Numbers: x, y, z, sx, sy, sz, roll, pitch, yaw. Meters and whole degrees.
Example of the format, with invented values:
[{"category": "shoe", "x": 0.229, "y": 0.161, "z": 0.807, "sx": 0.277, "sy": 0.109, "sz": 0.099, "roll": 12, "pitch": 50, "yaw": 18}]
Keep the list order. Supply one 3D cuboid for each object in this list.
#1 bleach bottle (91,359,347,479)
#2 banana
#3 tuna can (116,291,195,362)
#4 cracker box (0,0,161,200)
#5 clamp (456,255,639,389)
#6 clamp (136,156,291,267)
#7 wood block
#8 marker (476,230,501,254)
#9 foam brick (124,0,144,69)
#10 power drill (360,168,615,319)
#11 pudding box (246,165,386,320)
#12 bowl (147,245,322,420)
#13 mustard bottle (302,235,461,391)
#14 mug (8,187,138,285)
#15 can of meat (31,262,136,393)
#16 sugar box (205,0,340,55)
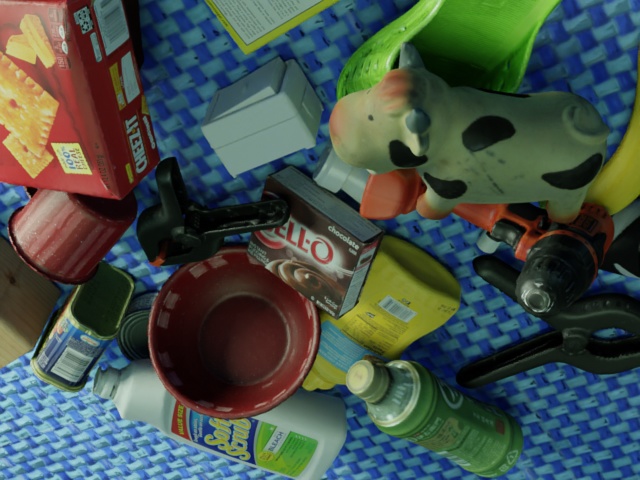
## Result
[{"category": "bleach bottle", "x": -0.104, "y": 0.175, "z": 1.065, "sx": 0.250, "sy": 0.068, "sz": 0.103, "roll": 17, "pitch": 128, "yaw": -18}, {"category": "banana", "x": 0.249, "y": -0.082, "z": 0.859, "sx": 0.069, "sy": 0.037, "sz": 0.198, "roll": 18, "pitch": 128, "yaw": -7}, {"category": "tuna can", "x": -0.156, "y": 0.092, "z": 1.058, "sx": 0.086, "sy": 0.033, "sz": 0.086, "roll": 4, "pitch": 128, "yaw": 5}, {"category": "cracker box", "x": -0.244, "y": -0.125, "z": 0.828, "sx": 0.214, "sy": 0.072, "sz": 0.164, "roll": 8, "pitch": 127, "yaw": 23}, {"category": "clamp", "x": 0.229, "y": 0.092, "z": 0.995, "sx": 0.210, "sy": 0.036, "sz": 0.165, "roll": 9, "pitch": 132, "yaw": -1}, {"category": "clamp", "x": -0.102, "y": -0.014, "z": 0.937, "sx": 0.120, "sy": 0.039, "sz": 0.172, "roll": 22, "pitch": 153, "yaw": -13}, {"category": "wood block", "x": -0.358, "y": 0.026, "z": 1.004, "sx": 0.090, "sy": 0.090, "sz": 0.206, "roll": -29, "pitch": 117, "yaw": 27}, {"category": "marker", "x": 0.172, "y": -0.036, "z": 0.917, "sx": 0.020, "sy": 0.020, "sz": 0.121, "roll": 24, "pitch": 127, "yaw": -10}, {"category": "foam brick", "x": -0.174, "y": -0.167, "z": 0.851, "sx": 0.053, "sy": 0.051, "sz": 0.078, "roll": 5, "pitch": 128, "yaw": 5}, {"category": "power drill", "x": 0.129, "y": -0.012, "z": 0.835, "sx": 0.188, "sy": 0.184, "sz": 0.057, "roll": 26, "pitch": 115, "yaw": 17}, {"category": "pudding box", "x": -0.006, "y": 0.001, "z": 0.933, "sx": 0.114, "sy": 0.039, "sz": 0.090, "roll": 34, "pitch": 131, "yaw": 20}, {"category": "bowl", "x": -0.076, "y": 0.089, "z": 0.996, "sx": 0.162, "sy": 0.162, "sz": 0.055, "roll": 2, "pitch": 166, "yaw": 7}, {"category": "mustard bottle", "x": 0.040, "y": 0.084, "z": 1.005, "sx": 0.096, "sy": 0.058, "sz": 0.192, "roll": 32, "pitch": 125, "yaw": -14}, {"category": "mug", "x": -0.223, "y": -0.030, "z": 0.951, "sx": 0.082, "sy": 0.093, "sz": 0.117, "roll": -44, "pitch": 74, "yaw": 27}, {"category": "can of meat", "x": -0.224, "y": 0.081, "z": 1.018, "sx": 0.057, "sy": 0.102, "sz": 0.084, "roll": 30, "pitch": 124, "yaw": -14}, {"category": "sugar box", "x": -0.009, "y": -0.220, "z": 0.789, "sx": 0.176, "sy": 0.048, "sz": 0.093, "roll": -26, "pitch": 119, "yaw": 22}]
